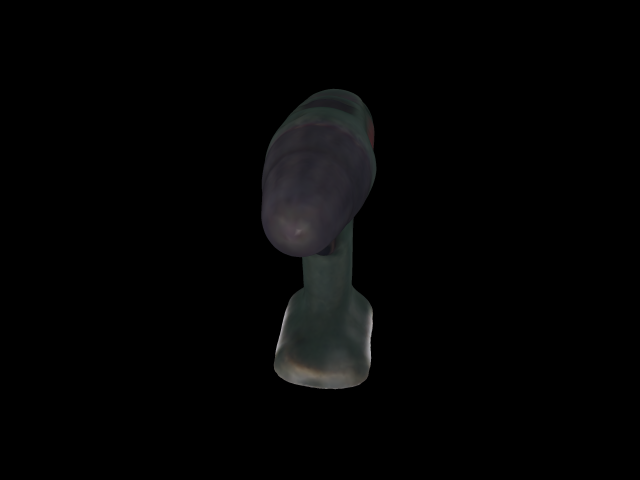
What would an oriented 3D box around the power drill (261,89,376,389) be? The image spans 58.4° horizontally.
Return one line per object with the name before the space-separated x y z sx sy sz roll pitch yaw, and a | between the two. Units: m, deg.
power drill | 0.004 0.001 0.400 0.075 0.208 0.229 3 37 4
